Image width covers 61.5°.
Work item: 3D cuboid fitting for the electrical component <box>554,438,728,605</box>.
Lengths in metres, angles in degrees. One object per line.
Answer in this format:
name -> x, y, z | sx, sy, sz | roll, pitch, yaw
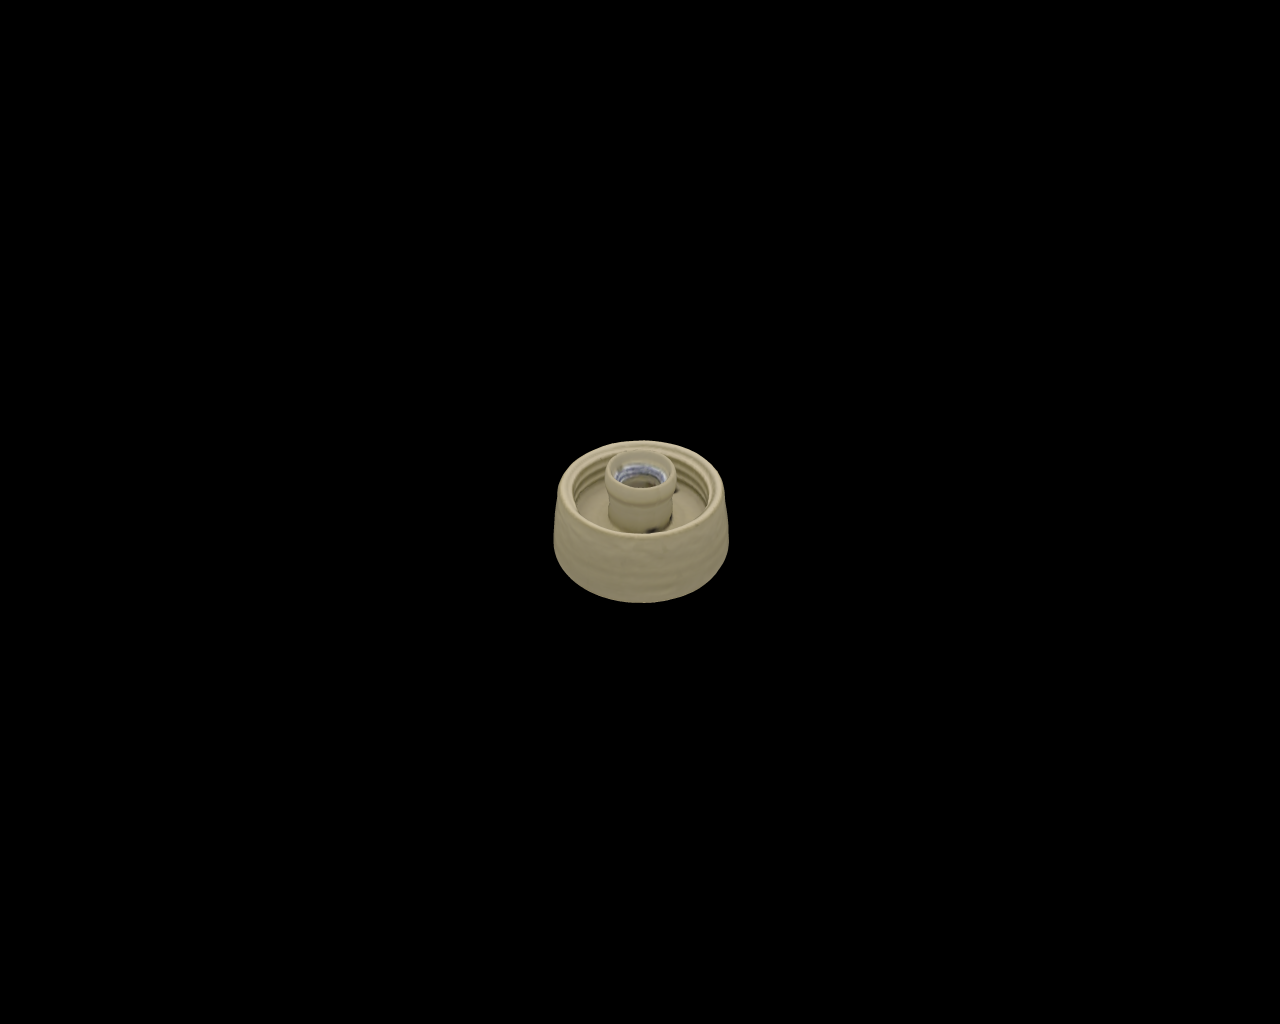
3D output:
electrical component -> 0.001, -0.003, 0.650 | 0.108, 0.060, 0.108 | 0, 38, 0
